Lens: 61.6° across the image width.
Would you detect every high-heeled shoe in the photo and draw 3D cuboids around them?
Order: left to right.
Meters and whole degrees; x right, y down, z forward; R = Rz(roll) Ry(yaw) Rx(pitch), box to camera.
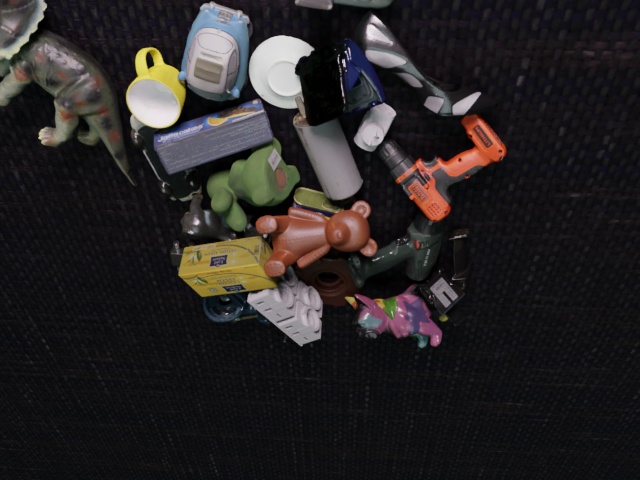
[{"bbox_3d":[0.172,-0.280,0.853,0.249,0.086,0.145,4,125,-1],"label":"high-heeled shoe"}]

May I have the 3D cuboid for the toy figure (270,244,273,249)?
[{"bbox_3d":[-0.080,0.022,1.162,0.064,0.058,0.154,29,123,-26],"label":"toy figure"}]

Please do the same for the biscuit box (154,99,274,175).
[{"bbox_3d":[-0.188,-0.183,0.948,0.203,0.059,0.062,-18,130,-2],"label":"biscuit box"}]

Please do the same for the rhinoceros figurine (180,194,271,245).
[{"bbox_3d":[-0.186,-0.027,1.087,0.190,0.112,0.073,11,130,-32],"label":"rhinoceros figurine"}]

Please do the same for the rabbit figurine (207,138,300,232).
[{"bbox_3d":[-0.143,-0.095,1.017,0.170,0.159,0.121,-7,143,32],"label":"rabbit figurine"}]

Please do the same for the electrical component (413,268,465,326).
[{"bbox_3d":[0.261,0.127,1.126,0.119,0.075,0.048,53,166,4],"label":"electrical component"}]

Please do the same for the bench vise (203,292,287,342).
[{"bbox_3d":[-0.185,0.128,1.211,0.224,0.129,0.240,5,154,27],"label":"bench vise"}]

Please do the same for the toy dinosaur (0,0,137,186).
[{"bbox_3d":[-0.429,-0.265,0.902,0.192,0.131,0.404,-33,128,30],"label":"toy dinosaur"}]

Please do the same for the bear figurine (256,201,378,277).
[{"bbox_3d":[-0.001,-0.004,1.000,0.196,0.132,0.120,-4,99,21],"label":"bear figurine"}]

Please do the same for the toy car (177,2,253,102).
[{"bbox_3d":[-0.167,-0.285,0.862,0.109,0.103,0.161,16,133,-11],"label":"toy car"}]

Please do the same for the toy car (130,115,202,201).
[{"bbox_3d":[-0.290,-0.157,1.021,0.074,0.056,0.201,-13,131,8],"label":"toy car"}]

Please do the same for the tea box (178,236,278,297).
[{"bbox_3d":[-0.175,0.053,1.048,0.170,0.068,0.098,-10,144,17],"label":"tea box"}]

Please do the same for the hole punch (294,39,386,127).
[{"bbox_3d":[0.032,-0.248,0.849,0.092,0.142,0.115,-15,97,-30],"label":"hole punch"}]

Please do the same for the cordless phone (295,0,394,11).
[{"bbox_3d":[0.036,-0.345,0.733,0.147,0.184,0.088,8,128,-2],"label":"cordless phone"}]

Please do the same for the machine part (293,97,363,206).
[{"bbox_3d":[0.017,-0.158,0.975,0.079,0.079,0.242,-14,128,17],"label":"machine part"}]

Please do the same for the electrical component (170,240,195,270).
[{"bbox_3d":[-0.306,0.040,1.221,0.063,0.021,0.093,6,132,-1],"label":"electrical component"}]

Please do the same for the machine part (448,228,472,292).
[{"bbox_3d":[0.299,0.039,1.136,0.039,0.084,0.138,8,128,30],"label":"machine part"}]

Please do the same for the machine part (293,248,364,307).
[{"bbox_3d":[0.020,0.080,1.205,0.179,0.056,0.179,2,133,2],"label":"machine part"}]

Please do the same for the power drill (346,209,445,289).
[{"bbox_3d":[0.152,0.007,1.088,0.207,0.086,0.231,-22,138,-12],"label":"power drill"}]

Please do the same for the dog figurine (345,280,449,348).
[{"bbox_3d":[0.169,0.145,1.180,0.219,0.191,0.108,24,168,-10],"label":"dog figurine"}]
